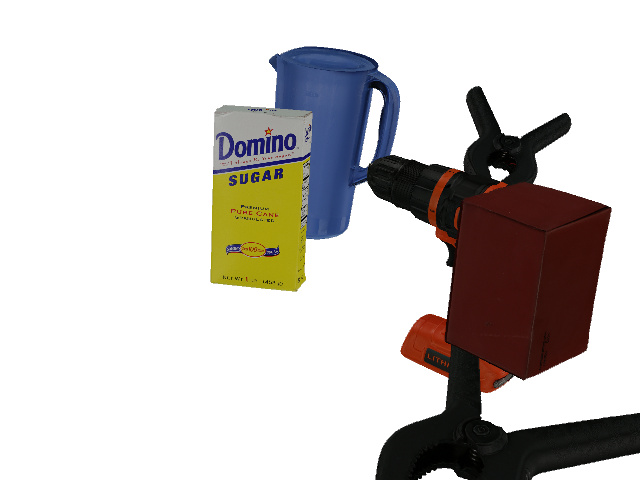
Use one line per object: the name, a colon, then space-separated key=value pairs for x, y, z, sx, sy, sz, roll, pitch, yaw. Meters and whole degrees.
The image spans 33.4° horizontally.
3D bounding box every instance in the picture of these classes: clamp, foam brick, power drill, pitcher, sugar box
clamp: x=0.097 y=0.127 z=0.684 sx=0.209 sy=0.036 sz=0.165 roll=-26 pitch=39 yaw=-32
foam brick: x=0.098 y=0.017 z=0.512 sx=0.052 sy=0.078 sz=0.051 roll=-16 pitch=30 yaw=-40
clamp: x=0.194 y=-0.104 z=1.168 sx=0.120 sy=0.039 sz=0.171 roll=21 pitch=49 yaw=18
power drill: x=0.115 y=0.027 z=0.923 sx=0.185 sy=0.188 sz=0.057 roll=24 pitch=39 yaw=30
pitcher: x=0.007 y=-0.127 z=1.413 sx=0.144 sy=0.243 sz=0.149 roll=-2 pitch=24 yaw=-19
sugar box: x=-0.059 y=-0.042 z=1.057 sx=0.093 sy=0.176 sz=0.048 roll=5 pitch=16 yaw=10
